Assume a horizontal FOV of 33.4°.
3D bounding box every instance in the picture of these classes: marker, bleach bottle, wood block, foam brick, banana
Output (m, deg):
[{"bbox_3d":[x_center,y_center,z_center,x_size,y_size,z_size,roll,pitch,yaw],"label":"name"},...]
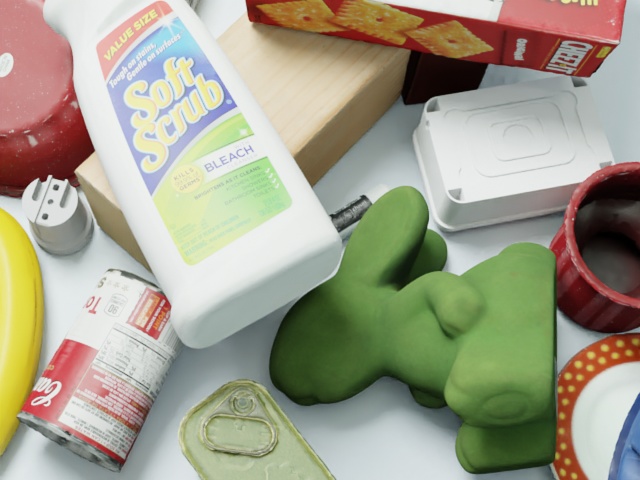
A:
[{"bbox_3d":[-0.005,0.001,0.691,0.121,0.020,0.020,-31,74,-13],"label":"marker"},{"bbox_3d":[-0.091,-0.070,0.595,0.102,0.068,0.251,-29,72,-12],"label":"bleach bottle"},{"bbox_3d":[-0.043,-0.069,0.677,0.090,0.091,0.206,40,73,12],"label":"wood block"},{"bbox_3d":[0.082,-0.133,0.713,0.053,0.078,0.051,-8,70,-8],"label":"foam brick"},{"bbox_3d":[-0.203,0.055,0.657,0.070,0.037,0.198,-14,68,12],"label":"banana"}]

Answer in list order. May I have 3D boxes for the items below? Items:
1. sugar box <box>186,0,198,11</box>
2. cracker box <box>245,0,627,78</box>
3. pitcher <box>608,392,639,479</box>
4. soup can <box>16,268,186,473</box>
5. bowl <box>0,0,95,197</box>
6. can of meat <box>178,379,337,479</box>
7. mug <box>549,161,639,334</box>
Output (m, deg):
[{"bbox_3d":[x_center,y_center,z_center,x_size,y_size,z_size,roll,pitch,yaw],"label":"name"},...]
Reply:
[{"bbox_3d":[-0.171,-0.192,0.741,0.176,0.048,0.093,15,70,4],"label":"sugar box"},{"bbox_3d":[0.074,-0.197,0.632,0.213,0.072,0.164,10,80,1],"label":"cracker box"},{"bbox_3d":[0.292,0.146,0.585,0.242,0.145,0.149,19,88,-8],"label":"pitcher"},{"bbox_3d":[-0.123,0.077,0.633,0.068,0.068,0.102,26,71,7],"label":"soup can"},{"bbox_3d":[-0.194,-0.109,0.679,0.162,0.055,0.162,0,89,2],"label":"bowl"},{"bbox_3d":[-0.032,0.137,0.606,0.057,0.084,0.102,-36,76,-14],"label":"can of meat"},{"bbox_3d":[0.197,0.003,0.665,0.117,0.081,0.093,-38,76,-15],"label":"mug"}]
